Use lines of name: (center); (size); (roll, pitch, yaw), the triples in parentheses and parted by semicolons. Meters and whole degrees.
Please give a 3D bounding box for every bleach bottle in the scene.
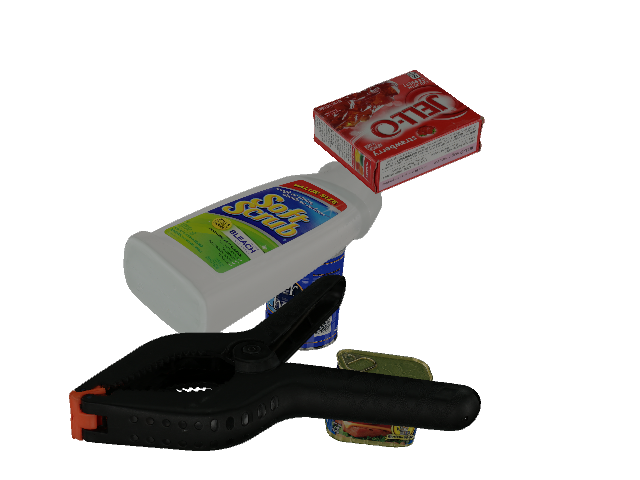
bleach bottle: (-0.039, -0.011, 0.906); (0.103, 0.068, 0.250); (37, 48, 25)

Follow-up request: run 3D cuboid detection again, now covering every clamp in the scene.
clamp: (-0.038, 0.071, 0.602); (0.209, 0.036, 0.165); (-7, 25, -19)

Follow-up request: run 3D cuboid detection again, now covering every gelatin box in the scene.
gelatin box: (0.051, -0.074, 0.703); (0.089, 0.030, 0.073); (-24, 45, -24)

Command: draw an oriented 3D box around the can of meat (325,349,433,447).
can of meat: (0.060, 0.170, 1.137); (0.102, 0.084, 0.057); (8, 21, -9)

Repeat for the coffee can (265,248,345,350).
coffee can: (-0.022, 0.062, 1.440); (0.103, 0.140, 0.103); (4, 24, -2)
